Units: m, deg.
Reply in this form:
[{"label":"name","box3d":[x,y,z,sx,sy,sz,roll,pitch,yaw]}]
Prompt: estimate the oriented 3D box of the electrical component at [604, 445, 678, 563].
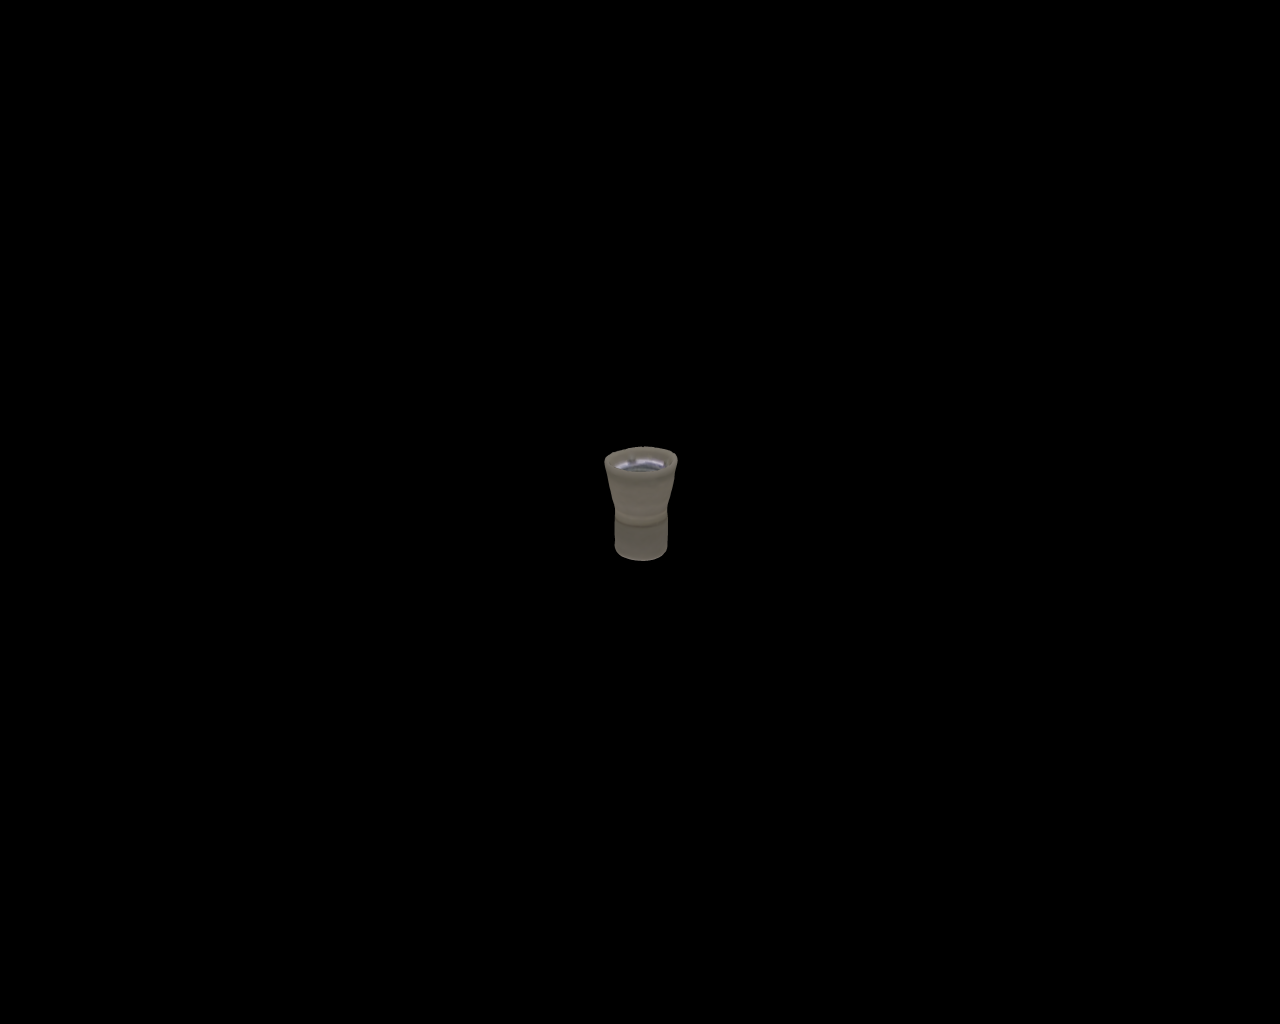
[{"label":"electrical component","box3d":[0.001,-0.003,0.650,0.044,0.065,0.044,0,24,0]}]
